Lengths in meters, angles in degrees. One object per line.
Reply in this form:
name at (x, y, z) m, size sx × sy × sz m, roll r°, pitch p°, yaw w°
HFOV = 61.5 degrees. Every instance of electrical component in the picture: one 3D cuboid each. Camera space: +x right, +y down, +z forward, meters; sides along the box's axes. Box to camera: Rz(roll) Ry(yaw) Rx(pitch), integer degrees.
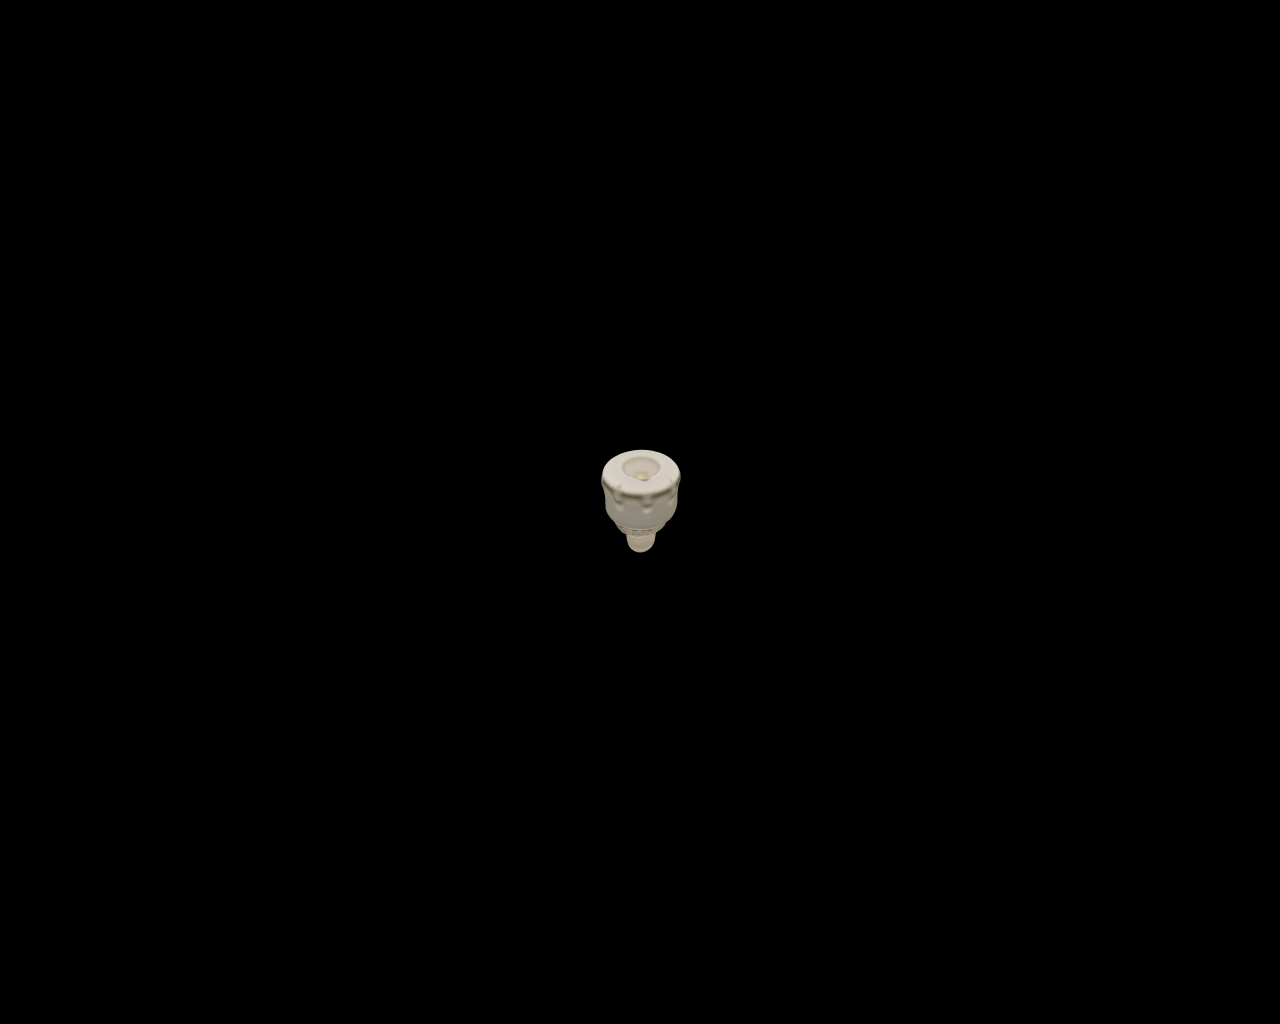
electrical component at (0.001, -0.003, 0.650) m, size 0.048 × 0.062 × 0.048 m, roll 0°, pitch 36°, yaw 0°
